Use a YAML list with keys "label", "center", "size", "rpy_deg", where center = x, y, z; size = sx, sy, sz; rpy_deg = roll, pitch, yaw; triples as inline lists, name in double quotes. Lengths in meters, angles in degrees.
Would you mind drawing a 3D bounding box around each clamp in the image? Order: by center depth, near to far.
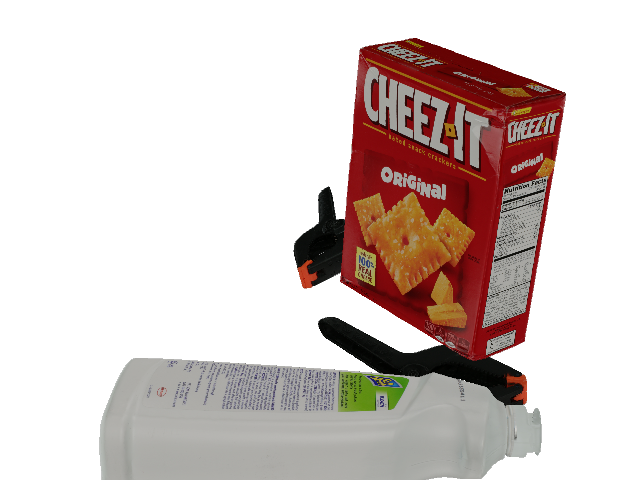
- label: "clamp"
  center: [0.079, 0.141, 0.970]
  size: [0.210, 0.036, 0.164]
  rpy_deg: [4, 44, 17]
- label: "clamp"
  center: [0.031, -0.008, 1.205]
  size: [0.120, 0.039, 0.171]
  rpy_deg: [-5, 37, 28]

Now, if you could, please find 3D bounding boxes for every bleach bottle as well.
- label: "bleach bottle"
  center: [0.004, 0.114, 0.632]
  size: [0.251, 0.068, 0.102]
  rpy_deg: [1, 20, 2]

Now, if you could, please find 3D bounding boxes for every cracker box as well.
- label: "cracker box"
  center: [0.095, -0.034, 0.850]
  size: [0.071, 0.214, 0.164]
  rpy_deg: [-17, 33, -36]
